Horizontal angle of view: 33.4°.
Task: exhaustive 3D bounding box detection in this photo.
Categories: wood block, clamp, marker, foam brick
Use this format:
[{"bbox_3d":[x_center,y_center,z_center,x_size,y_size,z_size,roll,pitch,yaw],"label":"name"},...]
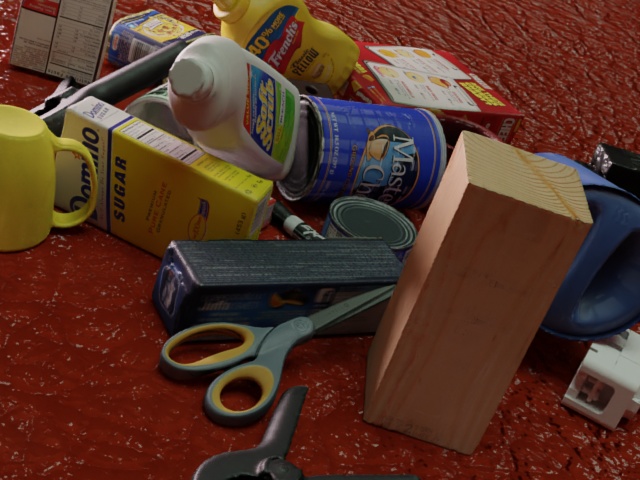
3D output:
[{"bbox_3d":[0.107,0.040,0.769,0.090,0.206,0.090,18,29,-4],"label":"wood block"},{"bbox_3d":[-0.016,0.158,0.664,0.120,0.039,0.171,24,33,25],"label":"clamp"},{"bbox_3d":[-0.006,0.001,0.958,0.020,0.020,0.121,-14,44,-46],"label":"marker"},{"bbox_3d":[-0.230,-0.117,0.960,0.165,0.036,0.209,-7,27,41],"label":"clamp"},{"bbox_3d":[-0.012,-0.124,1.120,0.052,0.051,0.078,3,46,-28],"label":"foam brick"}]

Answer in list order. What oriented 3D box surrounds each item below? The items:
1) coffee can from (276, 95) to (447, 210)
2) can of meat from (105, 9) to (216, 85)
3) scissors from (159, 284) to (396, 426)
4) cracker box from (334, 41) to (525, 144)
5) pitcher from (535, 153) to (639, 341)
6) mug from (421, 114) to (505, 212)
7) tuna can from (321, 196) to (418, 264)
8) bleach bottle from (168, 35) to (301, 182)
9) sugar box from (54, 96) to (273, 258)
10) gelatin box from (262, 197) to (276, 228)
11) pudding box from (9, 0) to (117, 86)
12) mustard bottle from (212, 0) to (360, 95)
[{"bbox_3d":[0.038,-0.084,1.045,0.140,0.103,0.103,3,33,-28],"label":"coffee can"},{"bbox_3d":[-0.175,-0.211,1.175,0.084,0.057,0.102,26,29,14],"label":"can of meat"},{"bbox_3d":[-0.015,0.082,0.778,0.201,0.016,0.096,-8,48,-22],"label":"scissors"},{"bbox_3d":[0.106,-0.165,1.259,0.213,0.072,0.164,0,36,-34],"label":"cracker box"},{"bbox_3d":[0.210,-0.004,0.973,0.149,0.145,0.243,12,14,-1],"label":"pitcher"},{"bbox_3d":[0.128,-0.079,1.113,0.117,0.082,0.093,28,30,13],"label":"mug"},{"bbox_3d":[0.044,-0.004,0.983,0.086,0.034,0.086,15,29,-9],"label":"tuna can"},{"bbox_3d":[-0.075,-0.107,0.888,0.068,0.102,0.250,10,1,10],"label":"bleach bottle"},{"bbox_3d":[-0.132,-0.038,0.871,0.176,0.093,0.048,24,30,8],"label":"sugar box"},{"bbox_3d":[-0.092,-0.028,0.944,0.073,0.030,0.089,29,30,17],"label":"gelatin box"},{"bbox_3d":[-0.258,-0.220,1.079,0.090,0.114,0.039,15,25,-10],"label":"pudding box"},{"bbox_3d":[-0.047,-0.215,1.126,0.191,0.096,0.058,30,17,-44],"label":"mustard bottle"}]
